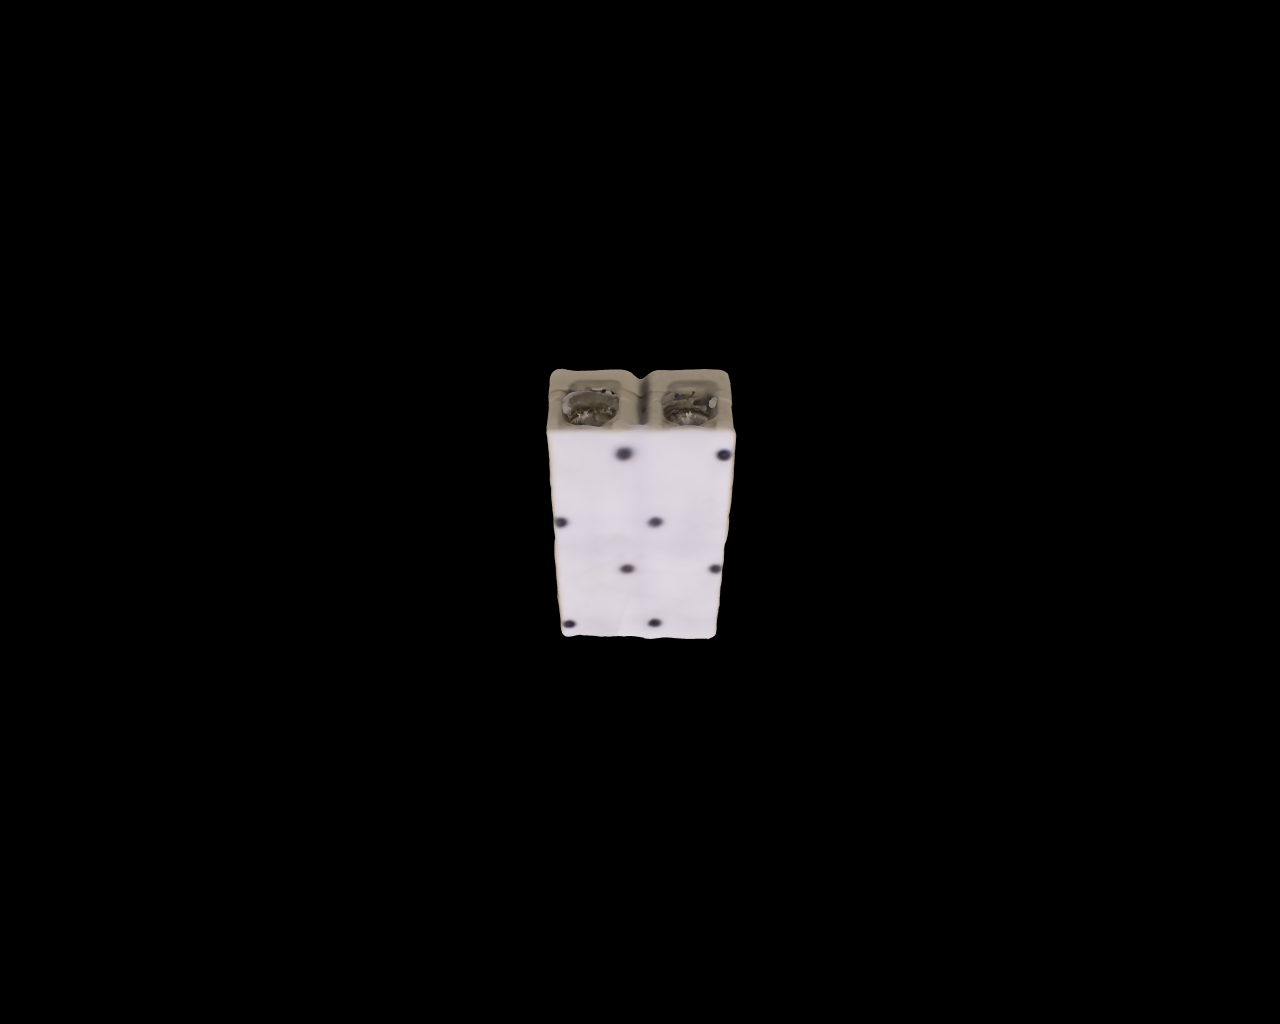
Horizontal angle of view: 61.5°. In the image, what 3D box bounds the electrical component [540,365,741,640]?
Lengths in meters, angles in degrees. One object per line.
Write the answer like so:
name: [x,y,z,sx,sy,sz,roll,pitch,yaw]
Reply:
electrical component: [0.001,-0.003,0.650,0.105,0.060,0.186,0,-43,0]
